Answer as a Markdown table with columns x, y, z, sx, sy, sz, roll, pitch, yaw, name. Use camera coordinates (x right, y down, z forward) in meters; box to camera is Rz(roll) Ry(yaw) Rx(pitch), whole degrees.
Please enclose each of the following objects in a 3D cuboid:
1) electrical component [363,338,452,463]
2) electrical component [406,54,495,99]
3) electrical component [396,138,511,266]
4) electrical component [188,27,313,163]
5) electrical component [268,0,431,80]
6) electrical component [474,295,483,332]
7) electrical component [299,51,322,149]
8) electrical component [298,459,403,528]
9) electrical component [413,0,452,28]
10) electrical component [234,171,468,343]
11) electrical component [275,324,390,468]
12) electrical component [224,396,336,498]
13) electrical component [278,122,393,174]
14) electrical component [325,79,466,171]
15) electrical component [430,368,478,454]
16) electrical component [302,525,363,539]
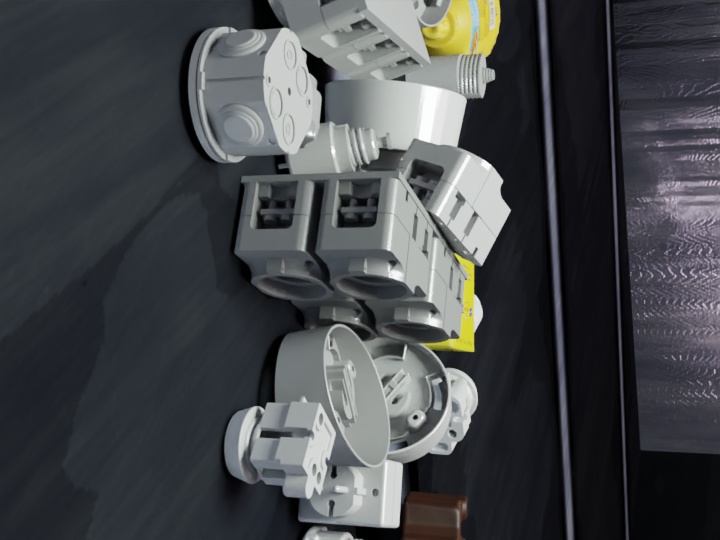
| x | y | z | sx | sy | sz | roll | pitch | yaw | name |
| --- | --- | --- | --- | --- | --- | --- | --- | --- | --- |
| 0.021 | 0.099 | 0.818 | 0.064 | 0.099 | 0.099 | 63 | 32 | -64 | electrical component |
| 0.089 | -0.184 | 1.031 | 0.043 | 0.081 | 0.043 | 0 | 90 | -71 | electrical component |
| 0.064 | -0.051 | 0.761 | 0.055 | 0.050 | 0.089 | -61 | 145 | -10 | electrical component |
| -0.065 | -0.104 | 0.639 | 0.080 | 0.051 | 0.080 | 0 | 90 | -71 | electrical component |
| -0.010 | -0.191 | 0.758 | 0.150 | 0.062 | 0.089 | 9 | 63 | -70 | electrical component |
| 0.112 | 0.045 | 1.158 | 0.078 | 0.040 | 0.040 | -47 | 134 | -63 | electrical component |
| -0.046 | -0.114 | 0.704 | 0.043 | 0.043 | 0.062 | 42 | 49 | -65 | electrical component |
| -0.013 | 0.156 | 0.762 | 0.077 | 0.066 | 0.047 | 35 | 57 | -66 | electrical component |
| 0.043 | -0.264 | 0.965 | 0.099 | 0.064 | 0.099 | -22 | 117 | -56 | electrical component |
| 0.000 | 0.000 | 0.740 | 0.186 | 0.105 | 0.060 | 48 | 46 | -62 | electrical component |
| -0.020 | 0.087 | 0.739 | 0.099 | 0.064 | 0.099 | -5 | 90 | -77 | electrical component |
| -0.051 | 0.110 | 0.670 | 0.048 | 0.055 | 0.066 | 68 | 29 | -47 | electrical component |
| -0.017 | -0.083 | 0.745 | 0.040 | 0.078 | 0.040 | -9 | 90 | -82 | electrical component |
| 0.024 | -0.104 | 0.815 | 0.108 | 0.108 | 0.060 | 6 | 90 | -71 | electrical component |
| 0.082 | 0.130 | 1.046 | 0.057 | 0.058 | 0.078 | -46 | 132 | -60 | electrical component |
| -0.011 | 0.210 | 0.772 | 0.048 | 0.062 | 0.048 | 0 | 90 | -71 | electrical component |
